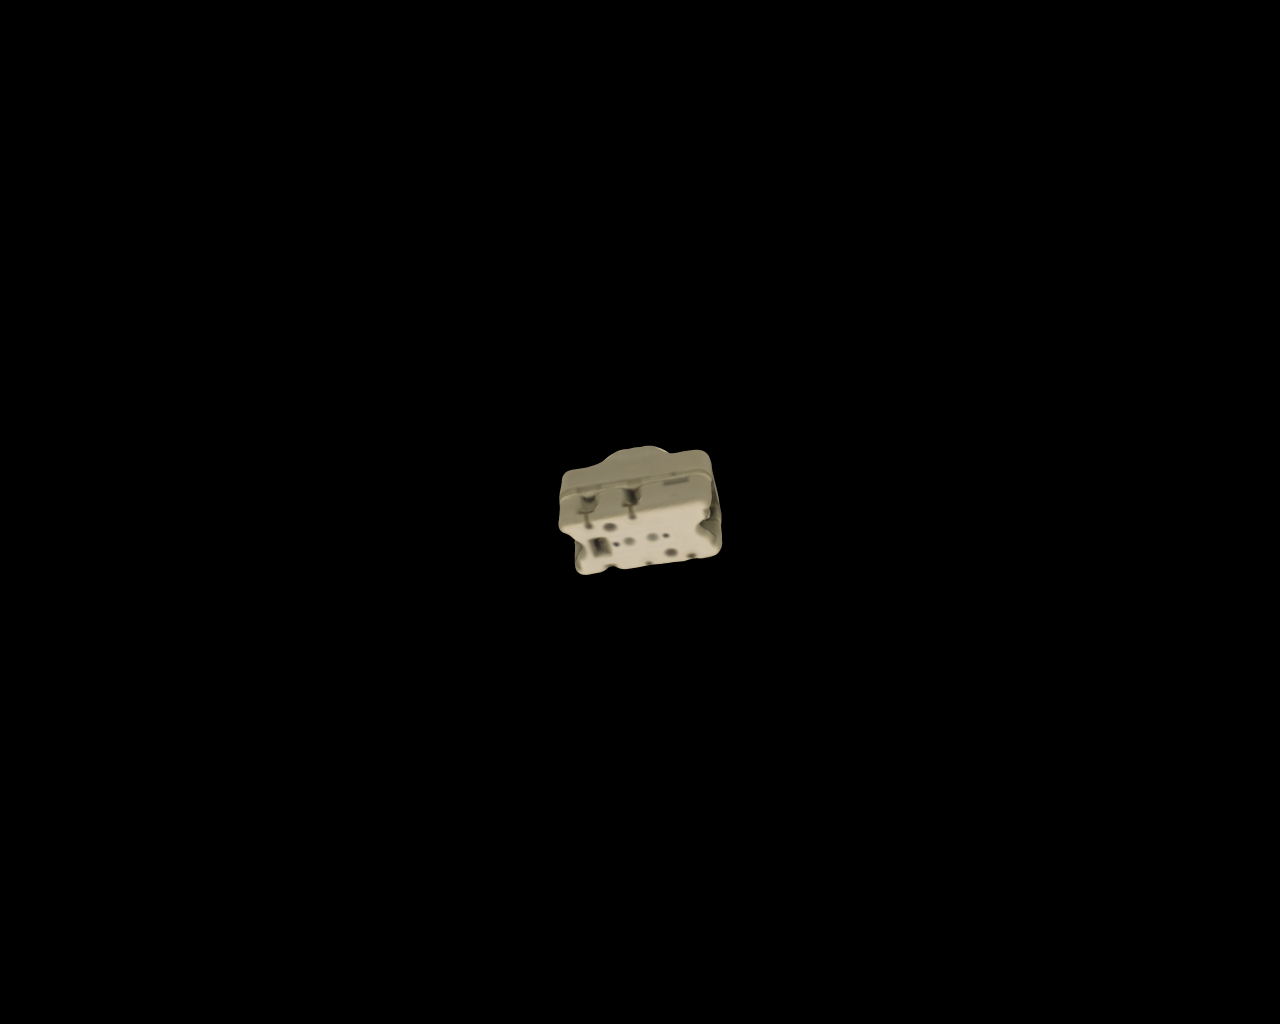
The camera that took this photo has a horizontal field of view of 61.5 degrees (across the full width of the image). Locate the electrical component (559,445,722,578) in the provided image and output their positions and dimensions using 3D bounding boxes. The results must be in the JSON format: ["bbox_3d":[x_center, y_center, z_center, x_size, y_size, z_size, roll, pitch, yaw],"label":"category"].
[{"bbox_3d":[0.001,-0.003,0.650,0.089,0.050,0.056,-9,44,9],"label":"electrical component"}]
